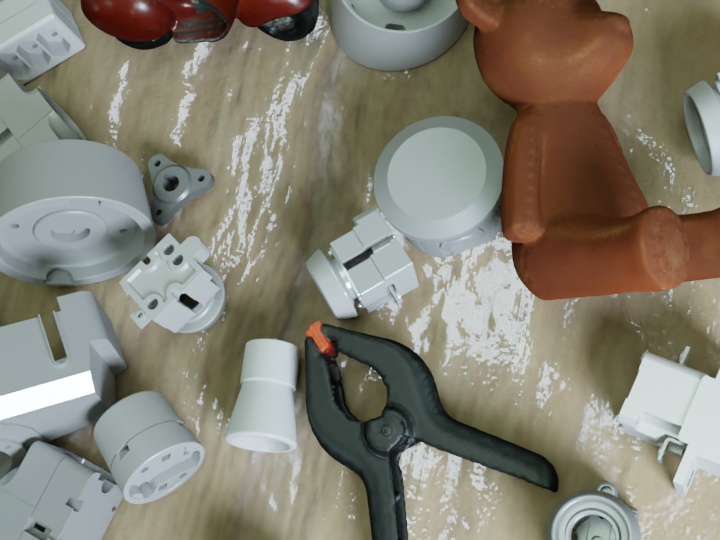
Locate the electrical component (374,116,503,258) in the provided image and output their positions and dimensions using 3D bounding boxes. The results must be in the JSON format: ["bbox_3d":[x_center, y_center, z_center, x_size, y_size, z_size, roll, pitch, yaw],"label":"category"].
[{"bbox_3d":[0.052,-0.050,0.664,0.080,0.051,0.080,-5,70,15],"label":"electrical component"}]

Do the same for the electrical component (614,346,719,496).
[{"bbox_3d":[0.178,0.078,0.588,0.064,0.042,0.081,21,78,26],"label":"electrical component"}]

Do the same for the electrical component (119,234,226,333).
[{"bbox_3d":[-0.116,0.013,0.690,0.066,0.055,0.048,-45,65,-2],"label":"electrical component"}]

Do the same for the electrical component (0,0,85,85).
[{"bbox_3d":[-0.256,-0.189,0.807,0.066,0.047,0.076,-30,66,5],"label":"electrical component"}]

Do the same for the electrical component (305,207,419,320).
[{"bbox_3d":[0.000,0.000,0.666,0.055,0.048,0.066,-30,65,-4],"label":"electrical component"}]

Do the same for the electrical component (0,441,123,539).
[{"bbox_3d":[-0.196,0.157,0.666,0.056,0.050,0.089,22,79,22],"label":"electrical component"}]

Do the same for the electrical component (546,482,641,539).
[{"bbox_3d":[0.125,0.144,0.572,0.048,0.055,0.066,9,74,19],"label":"electrical component"}]

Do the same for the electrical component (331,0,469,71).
[{"bbox_3d":[0.028,-0.187,0.726,0.099,0.064,0.099,-1,73,2],"label":"electrical component"}]

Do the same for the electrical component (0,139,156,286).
[{"bbox_3d":[-0.192,-0.042,0.706,0.108,0.108,0.060,-18,61,10],"label":"electrical component"}]

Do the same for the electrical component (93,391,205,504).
[{"bbox_3d":[-0.132,0.108,0.663,0.055,0.055,0.047,-40,62,0],"label":"electrical component"}]

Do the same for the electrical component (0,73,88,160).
[{"bbox_3d":[-0.231,-0.091,0.763,0.056,0.050,0.089,-41,66,0],"label":"electrical component"}]

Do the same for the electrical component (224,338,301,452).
[{"bbox_3d":[-0.057,0.075,0.660,0.044,0.044,0.065,-1,66,16],"label":"electrical component"}]

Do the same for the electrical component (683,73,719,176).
[{"bbox_3d":[0.224,-0.088,0.624,0.057,0.058,0.078,-17,67,8],"label":"electrical component"}]
